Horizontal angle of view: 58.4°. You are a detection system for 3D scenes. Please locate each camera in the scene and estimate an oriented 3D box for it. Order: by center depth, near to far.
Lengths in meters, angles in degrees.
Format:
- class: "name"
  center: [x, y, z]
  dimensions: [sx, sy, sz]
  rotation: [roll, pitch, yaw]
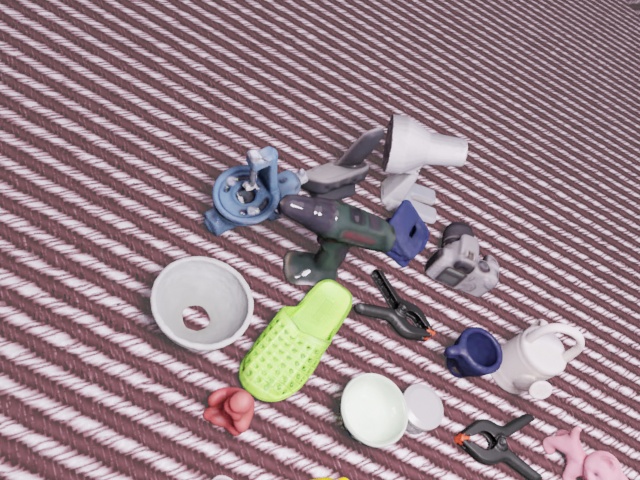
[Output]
- class: "camera"
  center: [0.313, 0.030, 1.228]
  dimensions: [0.143, 0.100, 0.137]
  rotation: [23, 51, -9]

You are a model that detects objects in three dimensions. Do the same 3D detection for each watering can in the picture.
- class: "watering can"
  center: [0.417, 0.221, 1.086]
  dimensions: [0.101, 0.194, 0.173]
  rotation: [11, 54, -18]

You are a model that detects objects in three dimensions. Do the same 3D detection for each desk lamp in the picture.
- class: "desk lamp"
  center: [0.206, -0.158, 1.232]
  dimensions: [0.203, 0.213, 0.118]
  rotation: [16, 53, -15]

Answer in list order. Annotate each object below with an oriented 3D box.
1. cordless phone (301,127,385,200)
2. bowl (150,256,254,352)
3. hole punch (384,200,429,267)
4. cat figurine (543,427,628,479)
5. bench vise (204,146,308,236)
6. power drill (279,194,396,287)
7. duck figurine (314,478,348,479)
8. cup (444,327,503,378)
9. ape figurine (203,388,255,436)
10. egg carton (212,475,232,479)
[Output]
- class: "cordless phone"
  center: [0.047, -0.164, 1.179]
  dimensions: [0.148, 0.185, 0.094]
  rotation: [-28, 72, -36]
- class: "bowl"
  center: [-0.198, 0.115, 0.944]
  dimensions: [0.168, 0.074, 0.167]
  rotation: [13, 54, -17]
- class: "hole punch"
  center: [0.181, -0.016, 1.202]
  dimensions: [0.101, 0.091, 0.109]
  rotation: [36, 50, 1]
- class: "cat figurine"
  center: [0.494, 0.402, 1.048]
  dimensions: [0.067, 0.117, 0.127]
  rotation: [-17, 67, -33]
- class: "bench vise"
  center: [-0.108, -0.113, 1.048]
  dimensions: [0.121, 0.219, 0.208]
  rotation: [40, 50, 5]
- class: "power drill"
  center: [0.009, 0.004, 1.032]
  dimensions: [0.230, 0.208, 0.075]
  rotation: [8, 55, -21]
- class: "duck figurine"
  center: [0.005, 0.390, 0.845]
  dimensions: [0.105, 0.086, 0.077]
  rotation: [-27, 72, -36]
- class: "cup"
  center: [0.270, 0.223, 1.079]
  dimensions: [0.118, 0.095, 0.091]
  rotation: [3, 57, -23]
- class: "ape figurine"
  center: [-0.129, 0.254, 0.870]
  dimensions: [0.076, 0.092, 0.077]
  rotation: [-14, 65, -32]
- class: "egg carton"
  center: [-0.127, 0.408, 0.781]
  dimensions: [0.150, 0.069, 0.107]
  rotation: [48, 51, 11]
